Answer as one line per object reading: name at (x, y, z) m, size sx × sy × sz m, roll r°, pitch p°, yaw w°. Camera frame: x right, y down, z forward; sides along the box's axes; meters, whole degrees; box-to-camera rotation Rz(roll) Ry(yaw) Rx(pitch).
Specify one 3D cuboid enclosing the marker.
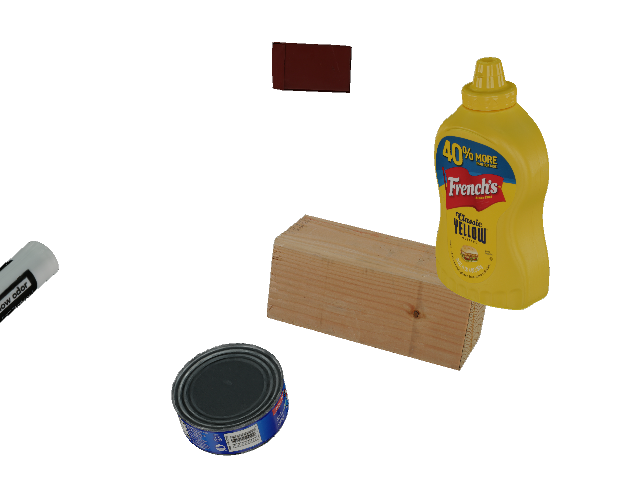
marker at (-0.160, 0.042, 0.461) m, size 0.020 × 0.020 × 0.121 m, roll 0°, pitch 36°, yaw 39°

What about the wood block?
wood block at (0.059, 0.050, 1.082) m, size 0.206 × 0.091 × 0.090 m, roll 14°, pitch 24°, yaw 18°

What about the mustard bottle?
mustard bottle at (0.131, -0.046, 0.826) m, size 0.058 × 0.192 × 0.096 m, roll -22°, pitch 30°, yaw -34°

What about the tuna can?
tuna can at (-0.067, 0.120, 0.809) m, size 0.086 × 0.034 × 0.086 m, roll -6°, pitch 41°, yaw 5°

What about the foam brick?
foam brick at (-0.010, -0.189, 1.166) m, size 0.078 × 0.051 × 0.053 m, roll 0°, pitch 12°, yaw -16°
